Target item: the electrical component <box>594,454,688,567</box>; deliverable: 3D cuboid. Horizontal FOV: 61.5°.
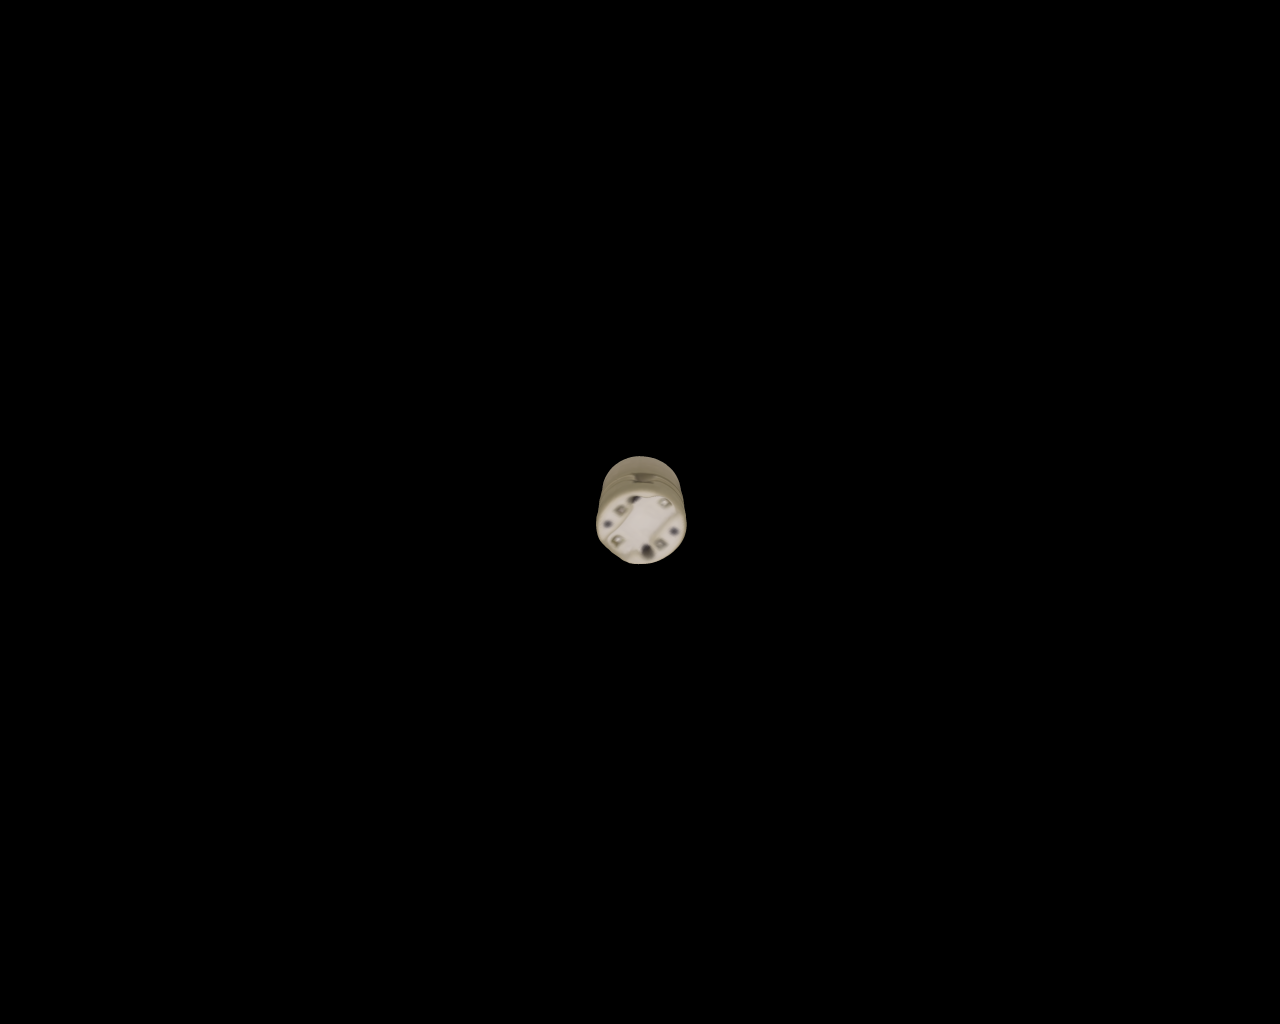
[{"bbox_3d":[0.001,-0.003,0.650,0.055,0.055,0.047,0,32,0],"label":"electrical component"}]
